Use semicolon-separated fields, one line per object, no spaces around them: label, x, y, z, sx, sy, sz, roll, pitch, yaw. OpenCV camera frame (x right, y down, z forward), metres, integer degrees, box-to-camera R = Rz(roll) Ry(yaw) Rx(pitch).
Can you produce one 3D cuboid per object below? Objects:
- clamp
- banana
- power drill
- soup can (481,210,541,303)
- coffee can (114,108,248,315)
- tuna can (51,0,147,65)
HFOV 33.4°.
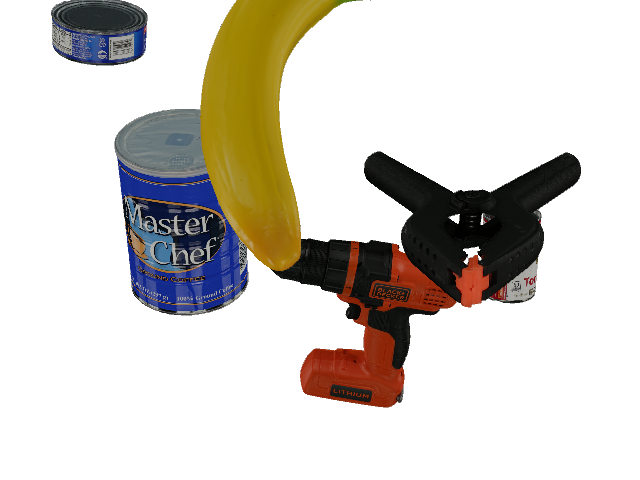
clamp;0.096;-0.018;0.751;0.165;0.036;0.209;3;27;14
banana;-0.023;-0.075;0.516;0.069;0.197;0.037;11;-35;6
power drill;0.030;0.078;1.039;0.184;0.188;0.057;11;43;-2
soup can;0.224;0.015;1.263;0.068;0.102;0.068;-1;22;0
coffee can;-0.112;-0.024;0.886;0.103;0.140;0.103;0;34;0
tuna can;-0.200;-0.190;0.969;0.086;0.034;0.086;5;31;-4
